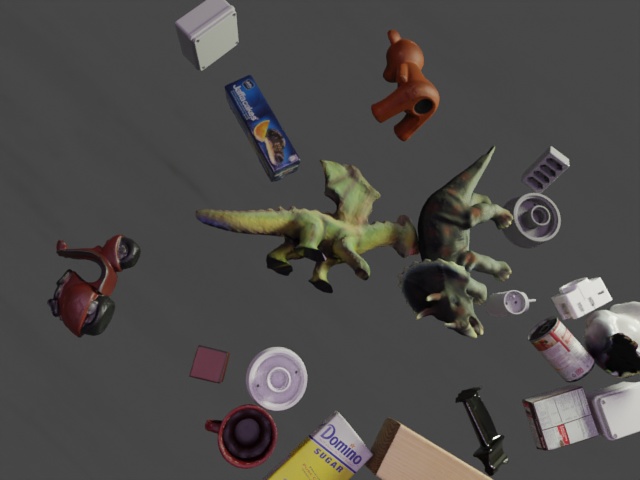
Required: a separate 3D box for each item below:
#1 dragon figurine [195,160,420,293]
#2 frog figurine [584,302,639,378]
[{"bbox_3d":[0.003,-0.049,0.967,0.410,0.120,0.248,26,57,-3],"label":"dragon figurine"},{"bbox_3d":[0.577,0.178,0.985,0.138,0.120,0.163,28,39,8],"label":"frog figurine"}]
